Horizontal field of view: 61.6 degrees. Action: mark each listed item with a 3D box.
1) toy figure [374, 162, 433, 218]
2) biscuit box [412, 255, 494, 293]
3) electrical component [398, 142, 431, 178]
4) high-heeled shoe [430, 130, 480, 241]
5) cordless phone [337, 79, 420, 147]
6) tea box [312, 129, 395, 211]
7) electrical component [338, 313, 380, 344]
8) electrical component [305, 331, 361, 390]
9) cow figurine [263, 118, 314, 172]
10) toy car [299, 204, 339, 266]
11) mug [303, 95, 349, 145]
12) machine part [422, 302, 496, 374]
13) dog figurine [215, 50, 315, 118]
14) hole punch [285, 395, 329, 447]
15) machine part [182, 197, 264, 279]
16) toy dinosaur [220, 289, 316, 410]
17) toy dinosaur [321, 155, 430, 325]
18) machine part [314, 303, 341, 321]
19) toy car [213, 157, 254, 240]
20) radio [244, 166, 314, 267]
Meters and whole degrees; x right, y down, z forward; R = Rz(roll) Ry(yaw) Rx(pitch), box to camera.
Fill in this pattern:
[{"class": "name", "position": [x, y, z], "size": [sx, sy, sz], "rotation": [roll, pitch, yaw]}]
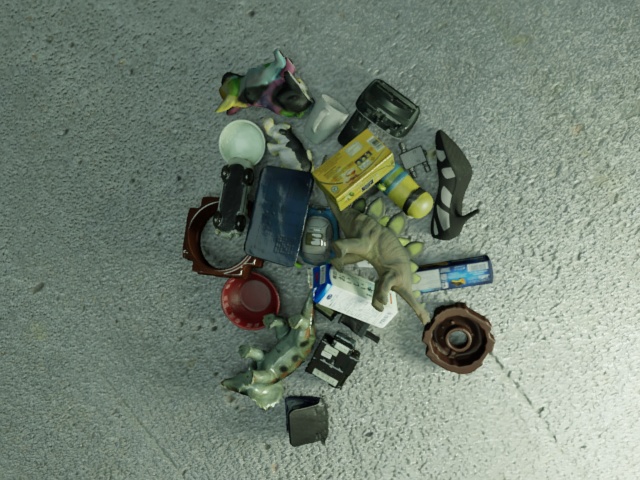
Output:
[{"class": "toy figure", "position": [0.191, -0.125, 1.289], "size": [0.082, 0.089, 0.180], "rotation": [-43, 89, 13]}, {"class": "biscuit box", "position": [0.318, 0.085, 1.318], "size": [0.203, 0.063, 0.059], "rotation": [-10, 98, 12]}, {"class": "electrical component", "position": [0.228, -0.200, 1.303], "size": [0.063, 0.021, 0.094], "rotation": [-24, 94, 14]}, {"class": "high-heeled shoe", "position": [0.293, -0.126, 1.296], "size": [0.145, 0.086, 0.248], "rotation": [-30, 74, 45]}, {"class": "cordless phone", "position": [0.135, -0.275, 1.290], "size": [0.146, 0.089, 0.184], "rotation": [37, 116, 1]}, {"class": "tea box", "position": [0.078, -0.161, 1.239], "size": [0.169, 0.068, 0.098], "rotation": [-38, 66, -3]}, {"class": "electrical component", "position": [0.109, 0.215, 1.377], "size": [0.119, 0.075, 0.047], "rotation": [31, 105, 8]}, {"class": "electrical component", "position": [0.040, 0.311, 1.418], "size": [0.115, 0.058, 0.134], "rotation": [30, 104, 3]}, {"class": "cow figurine", "position": [-0.079, -0.232, 1.335], "size": [0.098, 0.068, 0.167], "rotation": [-18, 100, 8]}, {"class": "toy car", "position": [-0.003, -0.004, 1.345], "size": [0.109, 0.103, 0.161], "rotation": [7, 104, 9]}, {"class": "mug", "position": [0.006, -0.281, 1.294], "size": [0.081, 0.109, 0.107], "rotation": [35, 118, -2]}, {"class": "machine part", "position": [0.345, 0.244, 1.346], "size": [0.179, 0.056, 0.179], "rotation": [2, 102, 11]}, {"class": "dog figurine", "position": [-0.146, -0.346, 1.309], "size": [0.219, 0.108, 0.191], "rotation": [-29, 91, 19]}, {"class": "hole punch", "position": [-0.039, 0.484, 1.461], "size": [0.116, 0.092, 0.142], "rotation": [-5, 97, -17]}, {"class": "machine part", "position": [-0.241, -0.005, 1.372], "size": [0.201, 0.087, 0.201], "rotation": [6, 81, 11]}, {"class": "toy dinosaur", "position": [-0.090, 0.289, 1.406], "size": [0.405, 0.192, 0.131], "rotation": [-44, 52, 2]}, {"class": "toy dinosaur", "position": [0.117, 0.002, 1.279], "size": [0.198, 0.105, 0.471], "rotation": [-37, 83, -22]}, {"class": "machine part", "position": [0.037, 0.141, 1.398], "size": [0.084, 0.039, 0.138], "rotation": [34, 107, 12]}, {"class": "toy car", "position": [-0.209, -0.101, 1.308], "size": [0.074, 0.056, 0.201], "rotation": [9, 87, 10]}, {"class": "radio", "position": [-0.099, -0.059, 1.282], "size": [0.131, 0.073, 0.229], "rotation": [12, 89, -6]}]
